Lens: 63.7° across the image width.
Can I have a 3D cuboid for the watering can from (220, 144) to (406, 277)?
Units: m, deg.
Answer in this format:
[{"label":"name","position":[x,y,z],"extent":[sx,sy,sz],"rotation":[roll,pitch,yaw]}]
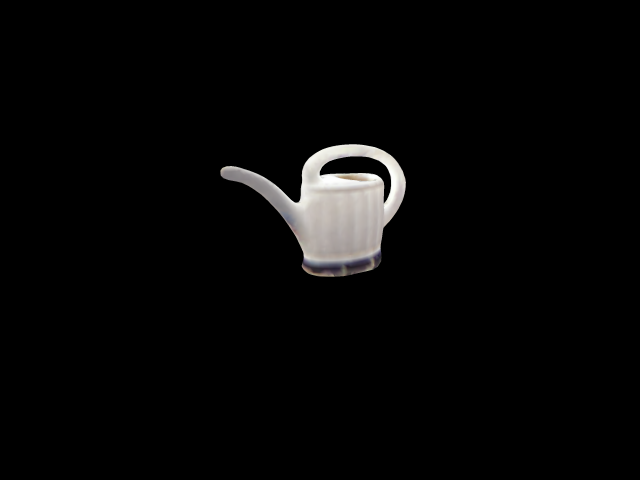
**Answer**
[{"label":"watering can","position":[0.003,-0.043,0.850],"extent":[0.349,0.222,0.105],"rotation":[-10,17,-31]}]
